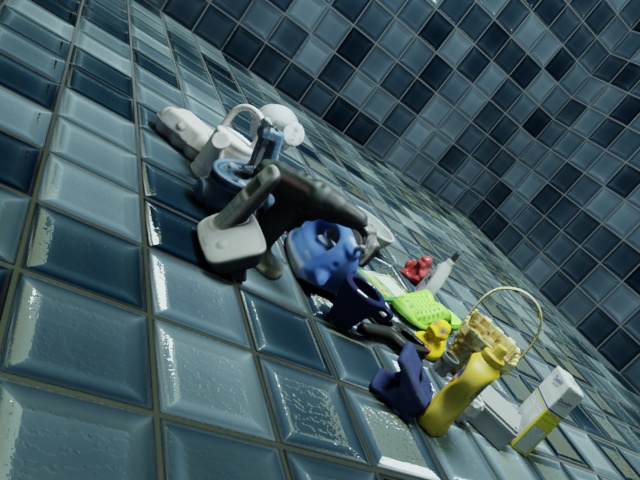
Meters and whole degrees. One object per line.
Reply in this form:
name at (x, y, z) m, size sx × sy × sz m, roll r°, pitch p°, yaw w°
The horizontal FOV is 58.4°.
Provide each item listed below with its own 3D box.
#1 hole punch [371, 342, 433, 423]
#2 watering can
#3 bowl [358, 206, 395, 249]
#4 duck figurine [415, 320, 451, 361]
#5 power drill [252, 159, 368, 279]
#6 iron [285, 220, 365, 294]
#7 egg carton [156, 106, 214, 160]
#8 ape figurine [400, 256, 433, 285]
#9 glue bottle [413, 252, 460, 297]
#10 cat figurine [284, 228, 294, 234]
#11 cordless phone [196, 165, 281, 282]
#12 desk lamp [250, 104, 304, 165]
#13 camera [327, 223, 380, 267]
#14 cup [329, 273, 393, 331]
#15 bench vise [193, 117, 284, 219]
hole punch at (0.156, 0.243, 0.991) m, size 0.101 × 0.091 × 0.109 m, roll 41°, pitch 17°, yaw 8°
watering can at (-0.193, -0.207, 1.258) m, size 0.101 × 0.194 × 0.172 m, roll 33°, pitch 18°, yaw -18°
bowl at (0.130, -0.025, 1.656) m, size 0.168 × 0.074 × 0.167 m, roll 35°, pitch 17°, yaw -12°
duck figurine at (0.258, 0.216, 1.279) m, size 0.105 × 0.086 × 0.077 m, roll 19°, pitch 25°, yaw -48°
power drill at (-0.053, -0.033, 1.072) m, size 0.229 × 0.208 × 0.076 m, roll 40°, pitch 17°, yaw 6°
iron at (0.011, 0.004, 1.222) m, size 0.119 × 0.141 × 0.257 m, roll 26°, pitch 21°, yaw -34°
egg carton at (-0.311, -0.251, 1.344) m, size 0.150 × 0.069 × 0.107 m, roll 41°, pitch 17°, yaw 7°
ape figurine at (0.293, 0.083, 1.683) m, size 0.076 × 0.092 × 0.077 m, roll 30°, pitch 19°, yaw -25°
glue bottle at (0.322, 0.098, 1.564) m, size 0.037 × 0.173 × 0.078 m, roll 35°, pitch 17°, yaw -11°
cat figurine at (-0.042, -0.069, 1.344) m, size 0.128 × 0.117 × 0.067 m, roll 15°, pitch 28°, yaw -53°
cordless phone at (-0.124, -0.036, 0.975) m, size 0.094 × 0.185 × 0.147 m, roll 25°, pitch 21°, yaw -37°
desk lamp at (-0.123, -0.215, 1.389) m, size 0.118 × 0.213 × 0.203 m, roll 29°, pitch 19°, yaw -28°
camera at (0.076, -0.012, 1.468) m, size 0.143 × 0.100 × 0.137 m, roll 45°, pitch 18°, yaw 21°
cup at (0.072, 0.134, 1.092) m, size 0.117 × 0.095 × 0.092 m, roll 40°, pitch 17°, yaw 5°
bench vise at (-0.126, -0.139, 1.174) m, size 0.208 × 0.219 × 0.121 m, roll 14°, pitch 29°, yaw -54°
